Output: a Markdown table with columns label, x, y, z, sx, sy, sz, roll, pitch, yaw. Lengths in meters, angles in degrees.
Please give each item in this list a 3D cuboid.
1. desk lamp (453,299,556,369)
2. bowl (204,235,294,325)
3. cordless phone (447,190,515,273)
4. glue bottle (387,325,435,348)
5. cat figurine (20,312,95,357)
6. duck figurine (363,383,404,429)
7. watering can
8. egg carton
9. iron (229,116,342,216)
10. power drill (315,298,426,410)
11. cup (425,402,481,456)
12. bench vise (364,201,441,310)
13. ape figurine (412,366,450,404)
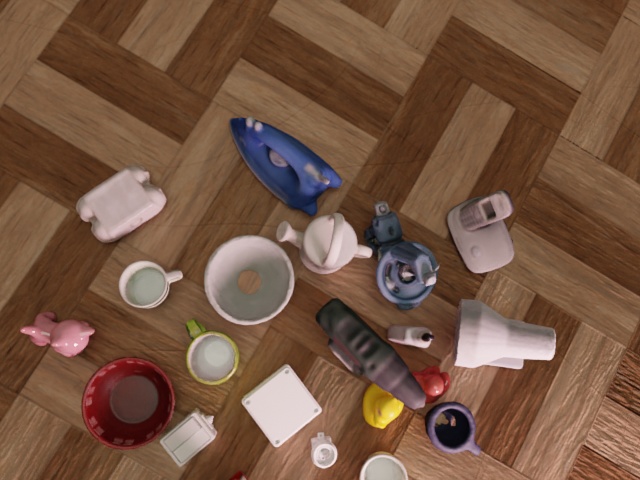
| label | x | y | z | sx | sy | sz | roll | pitch | yaw |
| --- | --- | --- | --- | --- | --- | --- | --- | --- | --- |
| desk lamp | 0.322 | 0.179 | 1.056 | 0.203 | 0.213 | 0.118 | 8 | 81 | -5 |
| bowl | -0.133 | 0.076 | 1.088 | 0.167 | 0.074 | 0.167 | 1 | 82 | -6 |
| cordless phone | 0.328 | -0.018 | 1.098 | 0.094 | 0.185 | 0.147 | -24 | 85 | -9 |
| glue bottle | 0.179 | 0.179 | 1.060 | 0.078 | 0.173 | 0.037 | 9 | 81 | -5 |
| cat figurine | -0.462 | 0.169 | 1.015 | 0.128 | 0.117 | 0.067 | 13 | 81 | -4 |
| duck figurine | 0.126 | 0.308 | 1.080 | 0.077 | 0.086 | 0.105 | 29 | 80 | -2 |
| watering can | 0.009 | 0.006 | 1.053 | 0.173 | 0.194 | 0.101 | -9 | 83 | -8 |
| egg carton | -0.374 | -0.068 | 1.082 | 0.150 | 0.069 | 0.107 | -38 | 88 | -10 |
| iron | -0.078 | -0.167 | 1.094 | 0.258 | 0.141 | 0.119 | 39 | 80 | 0 |
| power drill | 0.082 | 0.202 | 1.028 | 0.229 | 0.208 | 0.076 | 45 | 80 | 1 |
| cup | 0.246 | 0.356 | 1.083 | 0.118 | 0.095 | 0.092 | 41 | 80 | 0 |
| bench vise | 0.142 | 0.031 | 1.052 | 0.121 | 0.219 | 0.207 | -38 | 88 | -10 |
| ape figurine | 0.213 | 0.276 | 1.092 | 0.078 | 0.092 | 0.076 | 20 | 80 | -3 |
